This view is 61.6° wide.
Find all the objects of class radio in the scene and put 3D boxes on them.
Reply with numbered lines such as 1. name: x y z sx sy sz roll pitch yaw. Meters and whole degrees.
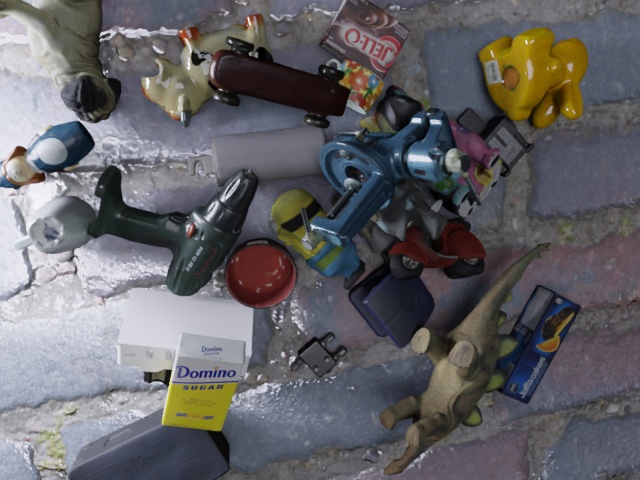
1. radio: -0.274 0.358 0.870 0.230 0.073 0.131 -26 102 -6

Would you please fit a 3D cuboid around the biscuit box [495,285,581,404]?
1. biscuit box: 0.379 0.186 0.957 0.063 0.059 0.202 25 95 -13

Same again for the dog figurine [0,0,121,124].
1. dog figurine: -0.325 -0.280 0.745 0.172 0.121 0.190 -40 118 2

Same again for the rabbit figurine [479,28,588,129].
1. rabbit figurine: 0.364 -0.262 0.851 0.173 0.122 0.162 -24 96 -25

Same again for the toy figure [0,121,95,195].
1. toy figure: -0.403 -0.118 0.771 0.154 0.058 0.064 -29 82 -2

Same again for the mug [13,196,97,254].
1. mug: -0.384 -0.016 0.766 0.110 0.107 0.080 -19 101 -8

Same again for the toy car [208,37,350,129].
1. toy car: -0.055 -0.217 0.753 0.202 0.053 0.089 8 108 -23

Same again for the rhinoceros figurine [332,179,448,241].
1. rhinoceros figurine: 0.104 -0.058 0.827 0.190 0.073 0.112 36 62 24

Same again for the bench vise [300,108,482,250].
1. bench vise: 0.072 -0.071 0.705 0.240 0.224 0.128 -50 142 -24

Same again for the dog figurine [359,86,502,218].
1. dog figurine: 0.170 -0.146 0.847 0.219 0.191 0.108 43 94 20

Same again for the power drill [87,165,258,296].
1. power drill: -0.218 -0.037 0.784 0.207 0.086 0.231 19 118 -14

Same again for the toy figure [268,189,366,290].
1. toy figure: -0.002 -0.003 0.849 0.180 0.082 0.089 38 81 -9

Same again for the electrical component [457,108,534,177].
1. electrical component: 0.284 -0.169 0.885 0.075 0.048 0.119 -46 106 -1

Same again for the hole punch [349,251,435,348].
1. hole punch: 0.126 0.102 0.886 0.116 0.092 0.142 -40 100 -5

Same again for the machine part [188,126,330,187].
1. machine part: -0.076 -0.128 0.815 0.243 0.079 0.079 -8 101 -7

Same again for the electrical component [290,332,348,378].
1. electrical component: -0.003 0.201 0.913 0.094 0.021 0.063 -39 104 -2

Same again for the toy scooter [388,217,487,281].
1. toy scooter: 0.188 -0.004 0.882 0.184 0.075 0.135 0 72 -24

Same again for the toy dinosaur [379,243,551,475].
1. toy dinosaur: 0.237 0.198 0.884 0.198 0.105 0.471 20 103 -47

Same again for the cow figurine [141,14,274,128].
1. cow figurine: -0.161 -0.241 0.779 0.195 0.085 0.127 -18 101 -11

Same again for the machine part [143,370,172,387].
1. machine part: -0.211 0.201 0.859 0.139 0.039 0.084 -2 134 -16
